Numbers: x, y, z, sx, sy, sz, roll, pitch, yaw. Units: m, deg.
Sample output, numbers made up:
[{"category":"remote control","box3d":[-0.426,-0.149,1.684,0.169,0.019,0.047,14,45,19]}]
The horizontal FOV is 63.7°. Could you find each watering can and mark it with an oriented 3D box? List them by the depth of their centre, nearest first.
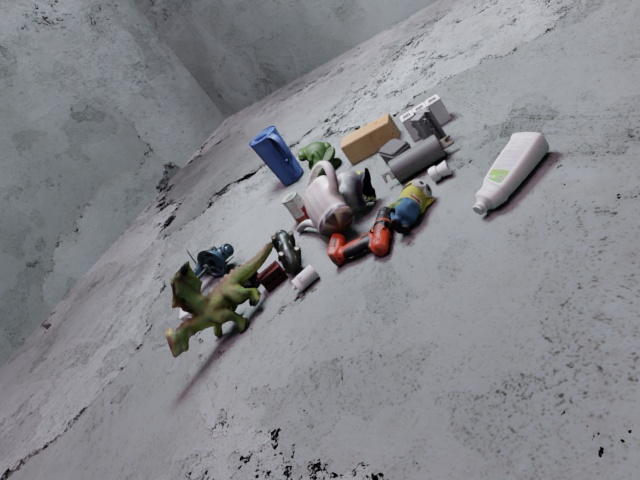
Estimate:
[{"category":"watering can","box3d":[0.005,-0.081,1.608,0.229,0.104,0.339,63,150,35]}]

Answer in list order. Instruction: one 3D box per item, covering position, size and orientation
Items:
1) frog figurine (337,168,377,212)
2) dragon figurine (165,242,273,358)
[{"category":"frog figurine","box3d":[0.085,-0.151,1.630,0.159,0.135,0.125,-7,43,35]},{"category":"dragon figurine","box3d":[-0.308,0.146,1.480,0.122,0.240,0.415,3,65,52]}]
